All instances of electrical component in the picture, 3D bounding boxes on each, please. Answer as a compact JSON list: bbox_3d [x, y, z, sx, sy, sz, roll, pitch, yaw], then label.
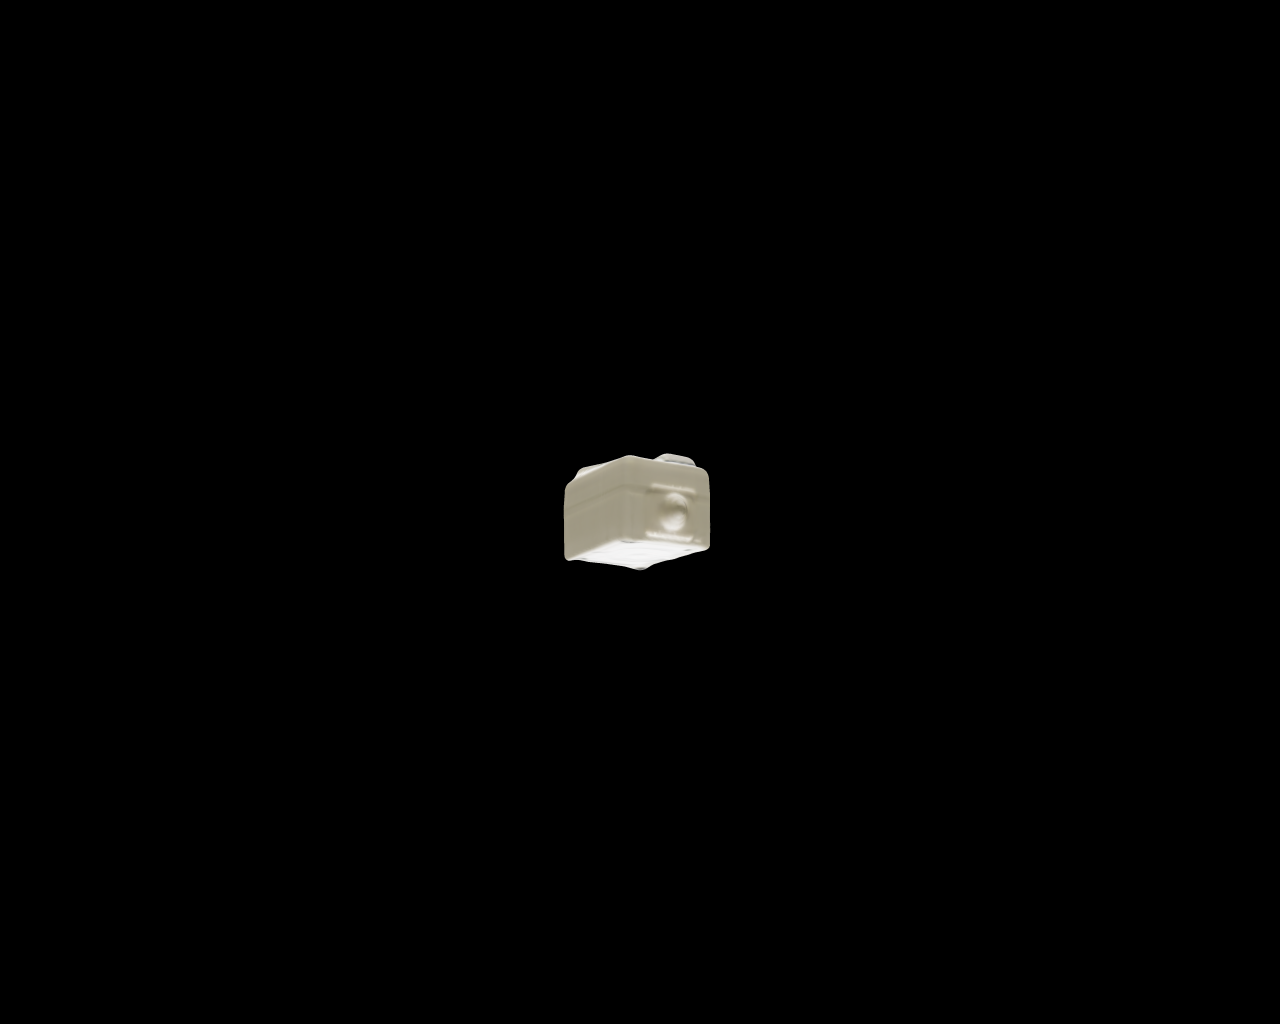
[{"bbox_3d":[0.001,-0.003,0.650,0.062,0.061,0.096,8,-16,-31],"label":"electrical component"}]
